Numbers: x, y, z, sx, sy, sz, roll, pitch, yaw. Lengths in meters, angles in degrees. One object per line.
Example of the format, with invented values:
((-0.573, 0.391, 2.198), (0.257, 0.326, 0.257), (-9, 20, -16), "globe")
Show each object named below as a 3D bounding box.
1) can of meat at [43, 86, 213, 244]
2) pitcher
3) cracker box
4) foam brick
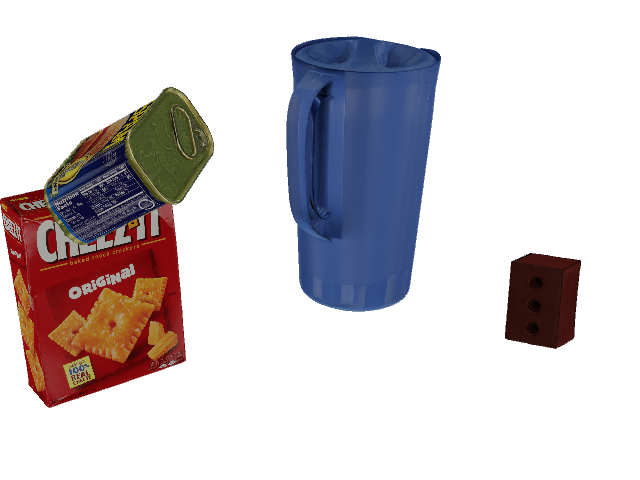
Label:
((-0.131, -0.050, 0.730), (0.084, 0.057, 0.102), (-24, 23, 26), "can of meat")
((0.030, -0.058, 0.983), (0.149, 0.243, 0.145), (-3, 24, -12), "pitcher")
((-0.231, 0.048, 1.113), (0.163, 0.214, 0.072), (-16, 26, -30), "cracker box")
((0.208, 0.056, 0.998), (0.053, 0.078, 0.051), (9, 15, 31), "foam brick")
